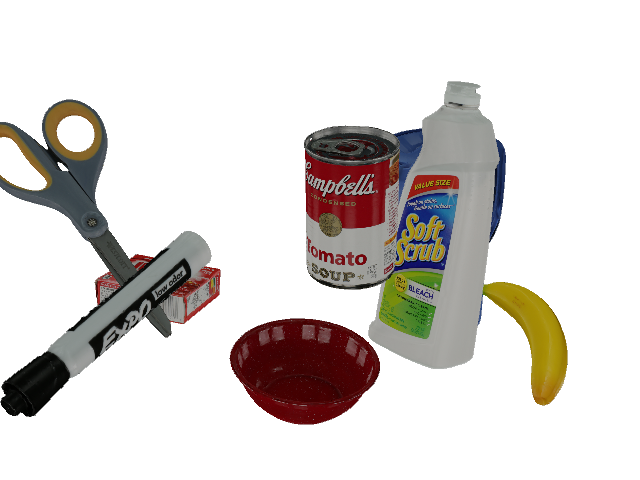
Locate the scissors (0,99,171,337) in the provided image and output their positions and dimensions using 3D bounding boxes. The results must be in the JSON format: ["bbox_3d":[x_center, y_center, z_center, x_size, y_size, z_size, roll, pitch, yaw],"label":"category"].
[{"bbox_3d":[-0.148,-0.027,0.735,0.202,0.096,0.016,37,-26,13],"label":"scissors"}]

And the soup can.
[{"bbox_3d":[0.022,-0.024,0.774,0.068,0.102,0.068,0,27,0],"label":"soup can"}]

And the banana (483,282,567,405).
[{"bbox_3d":[0.222,0.099,1.134,0.069,0.037,0.198,-27,36,1],"label":"banana"}]

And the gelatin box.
[{"bbox_3d":[-0.144,0.041,0.953,0.089,0.030,0.073,10,20,18],"label":"gelatin box"}]

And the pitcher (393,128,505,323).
[{"bbox_3d":[0.150,-0.011,1.293,0.149,0.243,0.145,0,23,7],"label":"pitcher"}]

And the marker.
[{"bbox_3d":[-0.093,0.036,0.472,0.020,0.020,0.121,0,33,43],"label":"marker"}]

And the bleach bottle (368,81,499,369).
[{"bbox_3d":[0.106,-0.017,0.959,0.067,0.251,0.103,-9,22,-41],"label":"bleach bottle"}]

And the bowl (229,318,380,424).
[{"bbox_3d":[-0.018,0.150,1.156,0.162,0.055,0.162,3,28,-2],"label":"bowl"}]
